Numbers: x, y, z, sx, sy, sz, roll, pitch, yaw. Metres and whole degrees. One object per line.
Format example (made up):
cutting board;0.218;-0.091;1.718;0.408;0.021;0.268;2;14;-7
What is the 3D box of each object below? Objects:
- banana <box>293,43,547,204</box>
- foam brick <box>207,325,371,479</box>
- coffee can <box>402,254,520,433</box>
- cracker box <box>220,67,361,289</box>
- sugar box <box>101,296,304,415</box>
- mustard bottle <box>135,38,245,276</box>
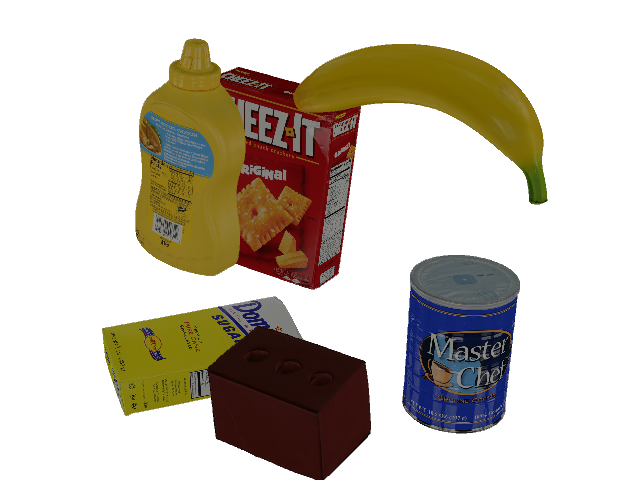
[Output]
banana;0.062;-0.087;0.661;0.198;0.070;0.037;27;9;36
foam brick;-0.017;0.092;0.609;0.078;0.051;0.052;15;33;29
coffee can;0.133;0.098;1.026;0.103;0.140;0.103;1;25;-1
cracker box;-0.052;-0.069;1.201;0.164;0.214;0.072;19;28;24
sugar box;-0.108;0.105;0.999;0.176;0.048;0.093;-12;33;-16
mustard bottle;-0.107;-0.071;0.876;0.096;0.192;0.058;25;34;29
